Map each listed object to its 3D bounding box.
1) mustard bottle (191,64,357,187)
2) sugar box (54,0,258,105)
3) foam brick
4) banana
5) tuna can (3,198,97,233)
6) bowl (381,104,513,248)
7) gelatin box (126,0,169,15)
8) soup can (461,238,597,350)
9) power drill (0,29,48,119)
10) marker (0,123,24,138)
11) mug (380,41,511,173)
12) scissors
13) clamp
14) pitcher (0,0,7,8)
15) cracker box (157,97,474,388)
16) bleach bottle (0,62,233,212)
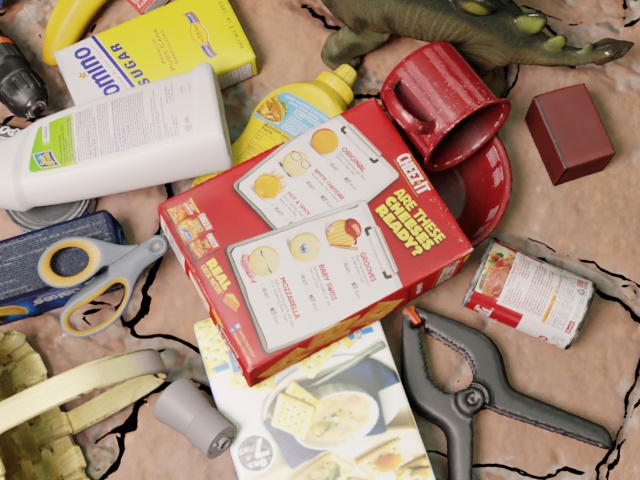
[{"bbox_3d":[-0.028,-0.091,1.005,0.096,0.058,0.191,33,76,21],"label":"mustard bottle"},{"bbox_3d":[-0.159,-0.172,1.038,0.176,0.048,0.093,-25,75,-8],"label":"sugar box"},{"bbox_3d":[0.235,-0.100,1.010,0.051,0.053,0.078,-19,75,-5],"label":"foam brick"},{"bbox_3d":[-0.200,-0.246,1.036,0.198,0.037,0.069,-29,81,12],"label":"banana"},{"bbox_3d":[-0.255,-0.042,1.006,0.086,0.034,0.086,0,73,0],"label":"tuna can"},{"bbox_3d":[0.094,-0.051,0.994,0.162,0.055,0.162,0,73,0],"label":"bowl"},{"bbox_3d":[-0.170,-0.278,1.068,0.073,0.030,0.089,44,92,11],"label":"gelatin box"},{"bbox_3d":[0.187,0.049,0.958,0.102,0.068,0.068,23,75,6],"label":"soup can"},{"bbox_3d":[-0.369,-0.137,1.011,0.187,0.057,0.185,-38,62,-12],"label":"power drill"},{"bbox_3d":[-0.290,-0.100,1.031,0.121,0.020,0.020,12,74,4],"label":"marker"},{"bbox_3d":[0.099,-0.118,0.932,0.117,0.093,0.081,-15,62,-45],"label":"mug"},{"bbox_3d":[-0.163,-0.002,0.939,0.096,0.016,0.201,43,82,-2],"label":"scissors"},{"bbox_3d":[0.130,0.153,0.943,0.164,0.036,0.210,-39,75,-9],"label":"clamp"},{"bbox_3d":[-0.295,-0.360,1.062,0.149,0.145,0.242,40,74,-1],"label":"pitcher"},{"bbox_3d":[-0.006,0.001,0.906,0.213,0.072,0.164,-28,74,-12],"label":"cracker box"},{"bbox_3d":[-0.210,-0.085,0.967,0.251,0.068,0.102,-12,55,0],"label":"bleach bottle"}]
